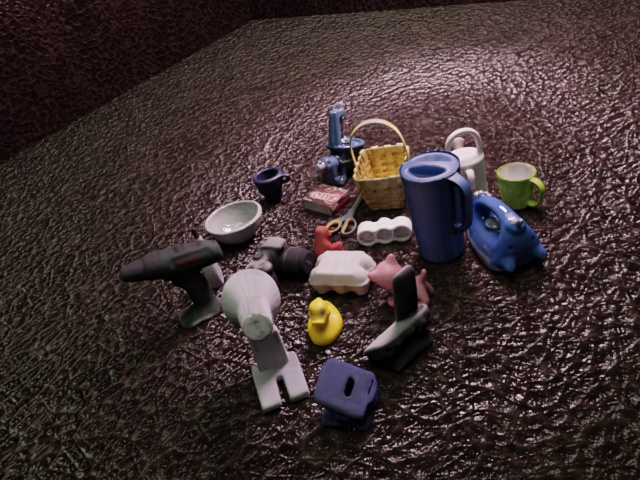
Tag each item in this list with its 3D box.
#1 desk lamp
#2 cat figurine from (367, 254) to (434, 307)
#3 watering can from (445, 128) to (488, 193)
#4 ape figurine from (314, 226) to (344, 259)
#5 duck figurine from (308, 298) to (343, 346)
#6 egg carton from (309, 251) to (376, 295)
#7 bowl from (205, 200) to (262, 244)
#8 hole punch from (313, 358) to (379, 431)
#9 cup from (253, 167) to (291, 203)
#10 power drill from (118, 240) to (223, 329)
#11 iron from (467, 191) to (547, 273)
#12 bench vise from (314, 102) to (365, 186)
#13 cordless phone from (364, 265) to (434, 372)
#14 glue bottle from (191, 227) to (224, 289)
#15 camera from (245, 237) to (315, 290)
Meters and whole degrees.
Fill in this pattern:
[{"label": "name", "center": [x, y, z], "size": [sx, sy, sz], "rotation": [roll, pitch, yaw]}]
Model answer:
[{"label": "desk lamp", "center": [-0.110, 0.186, 1.124], "size": [0.118, 0.214, 0.202], "rotation": [-22, 34, -6]}, {"label": "cat figurine", "center": [0.172, 0.084, 1.232], "size": [0.127, 0.118, 0.067], "rotation": [0, 38, 23]}, {"label": "watering can", "center": [0.371, -0.204, 1.484], "size": [0.101, 0.194, 0.172], "rotation": [-24, 35, -10]}, {"label": "ape figurine", "center": [0.013, 0.005, 1.436], "size": [0.076, 0.092, 0.077], "rotation": [-31, 37, -20]}, {"label": "duck figurine", "center": [0.004, 0.161, 1.224], "size": [0.077, 0.086, 0.104], "rotation": [-6, 36, 16]}, {"label": "egg carton", "center": [0.053, 0.077, 1.337], "size": [0.150, 0.069, 0.107], "rotation": [-1, 37, 23]}, {"label": "bowl", "center": [-0.235, -0.038, 1.621], "size": [0.167, 0.075, 0.167], "rotation": [-11, 34, 8]}, {"label": "hole punch", "center": [0.050, 0.276, 1.037], "size": [0.100, 0.091, 0.109], "rotation": [-1, 37, 22]}, {"label": "cup", "center": [-0.135, -0.162, 1.734], "size": [0.117, 0.095, 0.092], "rotation": [-4, 36, 19]}, {"label": "power drill", "center": [-0.322, 0.102, 1.340], "size": [0.230, 0.209, 0.075], "rotation": [-28, 35, -15]}, {"label": "iron", "center": [0.393, -0.040, 1.290], "size": [0.118, 0.142, 0.257], "rotation": [-22, 34, -7]}, {"label": "bench vise", "center": [0.059, -0.285, 1.713], "size": [0.121, 0.220, 0.207], "rotation": [0, 38, 24]}, {"label": "cordless phone", "center": [0.142, 0.145, 1.098], "size": [0.148, 0.185, 0.093], "rotation": [-38, 39, -28]}, {"label": "glue bottle", "center": [-0.290, 0.037, 1.449], "size": [0.037, 0.173, 0.078], "rotation": [-20, 34, -4]}, {"label": "camera", "center": [-0.094, 0.053, 1.406], "size": [0.136, 0.101, 0.143], "rotation": [5, 40, 29]}]
